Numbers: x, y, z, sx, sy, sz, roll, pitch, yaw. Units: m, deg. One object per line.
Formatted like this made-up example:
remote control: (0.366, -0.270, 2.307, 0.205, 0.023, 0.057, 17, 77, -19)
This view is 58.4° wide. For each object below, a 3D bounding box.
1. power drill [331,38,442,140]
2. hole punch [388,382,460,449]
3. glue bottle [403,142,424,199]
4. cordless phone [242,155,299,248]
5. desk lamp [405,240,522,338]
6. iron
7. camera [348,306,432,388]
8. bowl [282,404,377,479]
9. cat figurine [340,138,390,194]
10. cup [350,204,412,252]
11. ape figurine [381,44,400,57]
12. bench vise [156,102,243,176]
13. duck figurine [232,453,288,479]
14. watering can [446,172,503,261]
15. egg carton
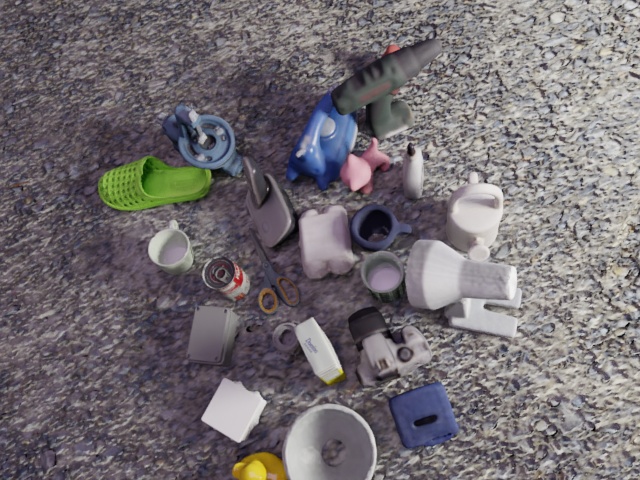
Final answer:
power drill: (0.140, -0.299, 1.168, 0.229, 0.209, 0.075, -24, 68, 2)
hole punch: (0.184, 0.309, 1.004, 0.108, 0.091, 0.101, -20, 68, 4)
glue bottle: (0.182, -0.146, 1.124, 0.037, 0.173, 0.078, 5, 72, 13)
cordless phone: (-0.112, -0.078, 1.150, 0.094, 0.185, 0.147, -30, 68, 0)
desk lamp: (0.257, 0.084, 1.005, 0.202, 0.214, 0.118, 10, 73, 14)
iron: (0.011, -0.244, 1.209, 0.118, 0.142, 0.258, 18, 75, 17)
camera: (0.118, 0.186, 1.056, 0.143, 0.101, 0.136, -25, 68, 2)
bowl: (0.021, 0.380, 1.019, 0.167, 0.075, 0.167, -3, 70, 10)
cat figurine: (0.086, -0.151, 1.174, 0.067, 0.118, 0.128, 29, 78, 19)
cup: (0.123, -0.013, 1.130, 0.117, 0.095, 0.092, 2, 71, 12)
ape figurine: (0.160, -0.392, 1.260, 0.077, 0.092, 0.076, -16, 68, 5)
bench vise: (-0.280, -0.223, 1.216, 0.207, 0.220, 0.121, 11, 73, 15)
duck figurine: (-0.108, 0.421, 1.023, 0.104, 0.086, 0.077, 10, 73, 14)
watering can: (0.288, -0.047, 1.056, 0.101, 0.194, 0.172, -23, 68, 3)
egg carton: (0.011, 0.004, 1.159, 0.107, 0.069, 0.150, -11, 69, 7)
